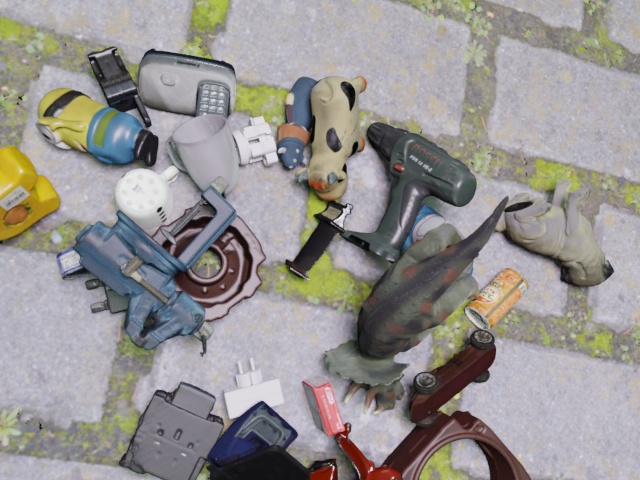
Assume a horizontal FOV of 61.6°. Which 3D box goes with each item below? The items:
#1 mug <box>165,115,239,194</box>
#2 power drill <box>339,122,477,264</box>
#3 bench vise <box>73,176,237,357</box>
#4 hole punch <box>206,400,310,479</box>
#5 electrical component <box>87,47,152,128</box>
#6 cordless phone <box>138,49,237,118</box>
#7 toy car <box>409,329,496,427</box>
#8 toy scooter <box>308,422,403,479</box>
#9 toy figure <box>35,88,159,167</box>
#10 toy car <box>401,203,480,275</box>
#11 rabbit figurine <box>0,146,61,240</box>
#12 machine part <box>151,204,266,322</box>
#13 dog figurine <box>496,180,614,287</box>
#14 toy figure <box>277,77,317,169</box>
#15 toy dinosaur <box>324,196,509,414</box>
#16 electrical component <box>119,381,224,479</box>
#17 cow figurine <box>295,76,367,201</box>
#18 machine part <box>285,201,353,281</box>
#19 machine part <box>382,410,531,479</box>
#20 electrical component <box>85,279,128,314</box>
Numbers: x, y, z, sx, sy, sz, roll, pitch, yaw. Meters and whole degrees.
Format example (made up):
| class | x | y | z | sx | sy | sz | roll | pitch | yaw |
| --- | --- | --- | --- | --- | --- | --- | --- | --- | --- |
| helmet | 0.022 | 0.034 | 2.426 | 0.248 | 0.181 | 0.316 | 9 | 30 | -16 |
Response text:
| class | x | y | z | sx | sy | sz | roll | pitch | yaw |
| --- | --- | --- | --- | --- | --- | --- | --- | --- | --- |
| mug | -0.173 | -0.119 | 0.799 | 0.110 | 0.107 | 0.081 | -3 | 40 | 17 |
| power drill | 0.119 | -0.073 | 0.861 | 0.207 | 0.232 | 0.086 | -56 | 140 | -4 |
| bench vise | -0.193 | 0.022 | 0.727 | 0.223 | 0.129 | 0.240 | 42 | 78 | -5 |
| hole punch | -0.090 | 0.306 | 0.771 | 0.116 | 0.092 | 0.142 | -28 | 130 | 8 |
| electrical component | -0.302 | -0.221 | 0.814 | 0.048 | 0.075 | 0.119 | -24 | 91 | -16 |
| cordless phone | -0.209 | -0.190 | 0.835 | 0.147 | 0.089 | 0.184 | 6 | 100 | -13 |
| toy car | 0.207 | 0.216 | 0.851 | 0.202 | 0.053 | 0.089 | -26 | 130 | -30 |
| toy scooter | 0.027 | 0.354 | 0.797 | 0.184 | 0.075 | 0.135 | -28 | 69 | 10 |
| toy figure | -0.324 | -0.163 | 0.788 | 0.180 | 0.082 | 0.089 | 15 | 57 | 7 |
| toy car | 0.198 | 0.014 | 0.882 | 0.109 | 0.103 | 0.161 | -32 | 92 | -16 |
| rabbit figurine | -0.479 | -0.079 | 0.748 | 0.162 | 0.122 | 0.173 | -43 | 79 | -6 |
| machine part | -0.173 | 0.035 | 0.816 | 0.179 | 0.056 | 0.179 | 2 | 80 | -12 |
| dog figurine | 0.407 | 0.012 | 0.941 | 0.172 | 0.121 | 0.190 | -15 | 105 | 18 |
| toy figure | -0.036 | -0.188 | 0.879 | 0.064 | 0.058 | 0.154 | 18 | 81 | -10 |
| toy dinosaur | 0.114 | 0.102 | 0.753 | 0.131 | 0.404 | 0.192 | 39 | 53 | 21 |
| electrical component | -0.206 | 0.276 | 0.774 | 0.115 | 0.058 | 0.134 | 26 | 78 | -10 |
| cow figurine | 0.020 | -0.157 | 0.845 | 0.086 | 0.127 | 0.194 | 10 | 109 | 25 |
| machine part | -0.002 | -0.003 | 0.857 | 0.039 | 0.084 | 0.139 | 37 | 84 | -30 |
| machine part | 0.213 | 0.388 | 0.841 | 0.201 | 0.087 | 0.201 | -41 | 94 | -15 |
| electrical component | -0.296 | 0.074 | 0.797 | 0.094 | 0.021 | 0.063 | -14 | 85 | -7 |
